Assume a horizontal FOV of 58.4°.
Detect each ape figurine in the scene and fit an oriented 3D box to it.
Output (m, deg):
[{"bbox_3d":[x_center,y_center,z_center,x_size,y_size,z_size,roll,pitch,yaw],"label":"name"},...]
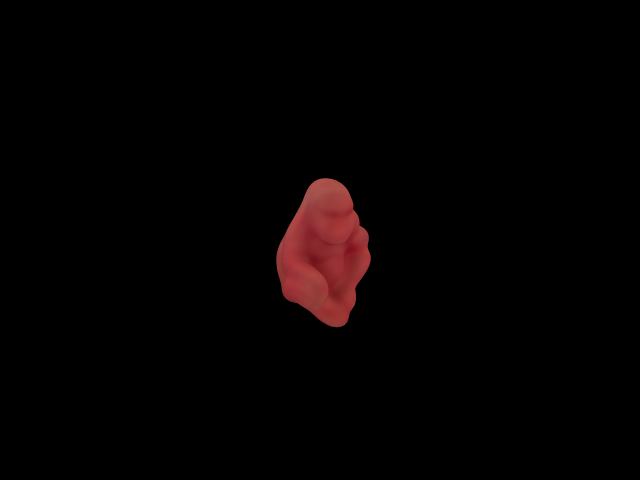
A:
[{"bbox_3d":[0.004,0.001,0.400,0.078,0.092,0.075,-22,39,-30],"label":"ape figurine"}]
